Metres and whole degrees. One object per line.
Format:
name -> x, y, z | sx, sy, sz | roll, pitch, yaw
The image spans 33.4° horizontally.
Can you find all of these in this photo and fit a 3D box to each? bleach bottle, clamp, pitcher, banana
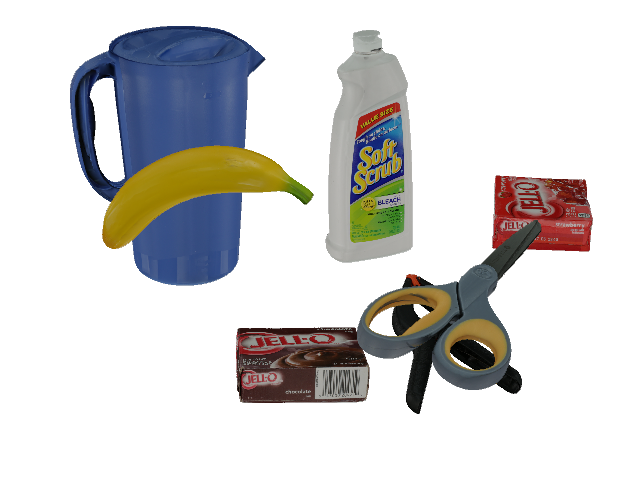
bleach bottle -> 0.050, -0.105, 1.184 | 0.102, 0.251, 0.068 | -10, 24, -12
clamp -> 0.132, 0.103, 1.094 | 0.120, 0.171, 0.039 | 1, -44, -13
pitcher -> -0.145, -0.081, 1.050 | 0.149, 0.243, 0.144 | 11, 28, 18
banana -> -0.106, -0.036, 0.833 | 0.198, 0.069, 0.037 | -11, 25, 29

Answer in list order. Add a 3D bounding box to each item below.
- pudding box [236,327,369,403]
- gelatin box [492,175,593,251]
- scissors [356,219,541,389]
pudding box -> -0.018, 0.109, 0.946 | 0.113, 0.039, 0.090 | 2, 18, -7
gelatin box -> 0.172, -0.022, 0.835 | 0.073, 0.030, 0.089 | 3, 24, 9
scissors -> 0.109, 0.037, 0.655 | 0.201, 0.016, 0.096 | -21, 44, -38
